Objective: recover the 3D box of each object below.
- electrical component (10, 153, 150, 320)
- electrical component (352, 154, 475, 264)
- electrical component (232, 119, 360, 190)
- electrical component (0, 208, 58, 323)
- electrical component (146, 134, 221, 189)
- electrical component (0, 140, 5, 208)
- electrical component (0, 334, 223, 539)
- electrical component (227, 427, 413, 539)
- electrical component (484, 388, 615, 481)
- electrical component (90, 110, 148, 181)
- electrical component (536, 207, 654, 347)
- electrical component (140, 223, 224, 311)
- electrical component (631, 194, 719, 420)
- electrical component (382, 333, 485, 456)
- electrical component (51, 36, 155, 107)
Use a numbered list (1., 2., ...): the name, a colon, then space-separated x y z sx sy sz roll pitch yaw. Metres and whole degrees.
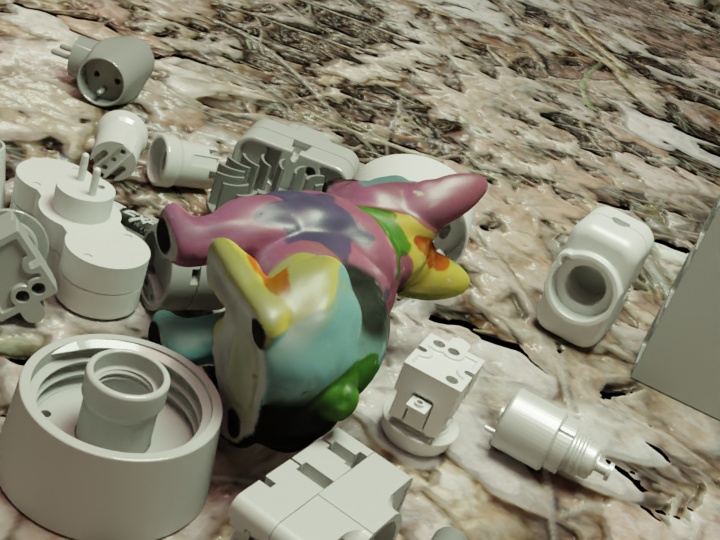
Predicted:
1. electrical component: -0.177 -0.037 0.682 0.052 0.073 0.138 -4 35 -38
2. electrical component: 0.036 -0.039 0.807 0.099 0.099 0.064 17 33 -4
3. electrical component: -0.052 -0.081 0.867 0.095 0.053 0.059 21 27 2
4. electrical component: -0.207 -0.007 0.630 0.048 0.066 0.055 -28 30 -5
5. electrical component: -0.136 -0.082 0.831 0.046 0.040 0.040 6 30 -35
6. electrical component: -0.280 -0.062 0.697 0.099 0.064 0.099 11 15 -3
7. electrical component: -0.120 0.074 0.529 0.108 0.060 0.108 15 27 -8
8. electrical component: -0.018 0.124 0.515 0.056 0.050 0.089 31 29 22
9. electrical component: 0.117 0.104 0.653 0.078 0.040 0.040 28 28 15
10. electrical component: -0.185 -0.094 0.822 0.040 0.040 0.046 14 34 -11
11. electrical component: 0.175 0.007 0.811 0.054 0.095 0.059 29 29 18
12. electrical component: -0.109 0.000 0.682 0.047 0.055 0.055 5 30 -34
13. electrical component: 0.272 0.025 0.780 0.089 0.150 0.062 26 29 12
14. electrical component: 0.041 0.076 0.637 0.048 0.055 0.066 27 28 14
15. electrical component: -0.230 -0.181 0.944 0.079 0.044 0.077 20 27 0
